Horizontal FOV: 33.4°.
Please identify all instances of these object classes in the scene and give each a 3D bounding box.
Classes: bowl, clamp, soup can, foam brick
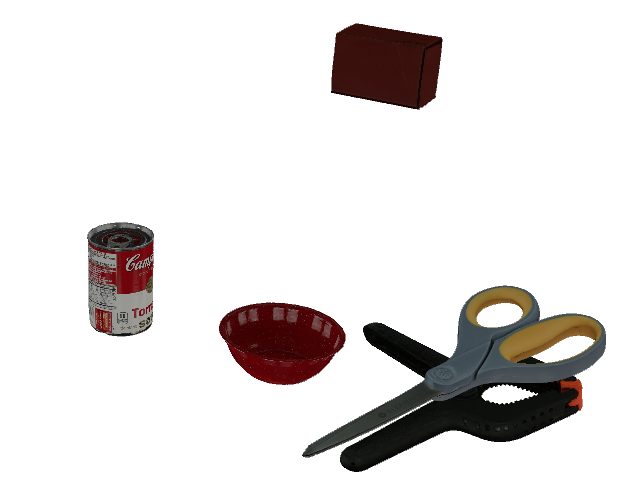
[{"bbox_3d":[-0.050,0.138,1.363,0.162,0.055,0.162,5,22,-2],"label":"bowl"},{"bbox_3d":[0.120,0.142,0.935,0.210,0.036,0.164,3,44,19],"label":"clamp"},{"bbox_3d":[-0.209,0.041,1.117,0.068,0.102,0.068,3,23,-2],"label":"soup can"},{"bbox_3d":[0.054,-0.143,0.873,0.078,0.051,0.052,14,24,19],"label":"foam brick"}]

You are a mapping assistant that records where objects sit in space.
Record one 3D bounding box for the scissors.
[{"bbox_3d":[0.069,0.070,0.623,0.201,0.016,0.096,-13,32,-16],"label":"scissors"}]
